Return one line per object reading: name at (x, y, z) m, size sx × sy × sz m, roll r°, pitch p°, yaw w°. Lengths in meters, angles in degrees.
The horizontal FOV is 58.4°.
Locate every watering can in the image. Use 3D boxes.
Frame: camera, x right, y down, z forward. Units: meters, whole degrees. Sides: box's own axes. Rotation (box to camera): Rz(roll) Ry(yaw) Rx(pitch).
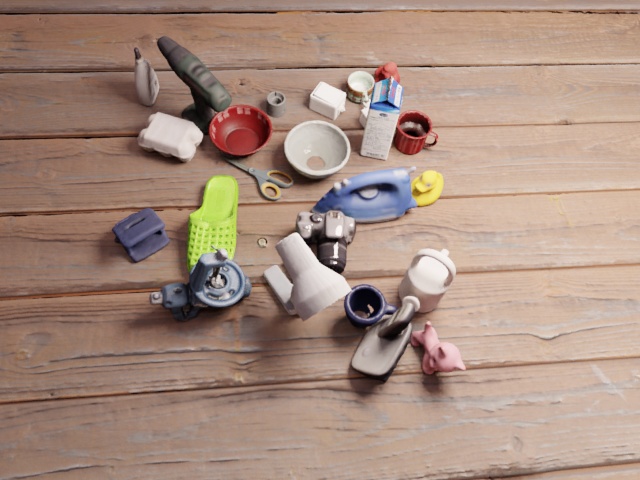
watering can at (0.236, 0.086, 1.247) m, size 0.101 × 0.194 × 0.173 m, roll 13°, pitch 62°, yaw 2°

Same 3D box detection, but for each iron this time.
iron at (0.108, -0.119, 1.374) m, size 0.258 × 0.141 × 0.118 m, roll -10°, pitch 64°, yaw -9°

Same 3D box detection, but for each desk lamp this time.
desk lamp at (-0.035, 0.088, 1.214) m, size 0.118 × 0.213 × 0.203 m, roll -31°, pitch 69°, yaw -18°

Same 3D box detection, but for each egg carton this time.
egg carton at (-0.377, -0.259, 1.448) m, size 0.150 × 0.069 × 0.107 m, roll 16°, pitch 62°, yaw 4°

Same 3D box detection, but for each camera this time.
camera at (0.012, 0.005, 1.325) m, size 0.143 × 0.101 × 0.137 m, roll 3°, pitch 62°, yaw -3°

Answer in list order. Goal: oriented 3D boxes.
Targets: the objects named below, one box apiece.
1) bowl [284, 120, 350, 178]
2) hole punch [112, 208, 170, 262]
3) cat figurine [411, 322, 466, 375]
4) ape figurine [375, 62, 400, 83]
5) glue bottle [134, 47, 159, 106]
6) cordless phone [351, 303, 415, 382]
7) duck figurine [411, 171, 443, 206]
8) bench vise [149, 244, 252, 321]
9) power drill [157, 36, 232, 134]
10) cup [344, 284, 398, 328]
bowl at (-0.009, -0.216, 1.453) m, size 0.167 × 0.075 × 0.167 m, roll 2°, pitch 62°, yaw -3°
hole punch at (-0.414, -0.021, 1.309) m, size 0.109 × 0.091 × 0.101 m, roll -34°, pitch 70°, yaw -19°
cat figurine at (0.251, 0.233, 1.216) m, size 0.067 × 0.118 × 0.127 m, roll -19°, pitch 65°, yaw -13°
ape figurine at (0.189, -0.456, 1.583) m, size 0.076 × 0.092 × 0.078 m, roll -6°, pitch 63°, yaw -7°
glue bottle at (-0.453, -0.428, 1.472) m, size 0.037 × 0.173 × 0.078 m, roll 11°, pitch 62°, yaw 2°
cordless phone at (0.138, 0.206, 1.182) m, size 0.094 × 0.185 × 0.148 m, roll 27°, pitch 64°, yaw 10°
duck figurine at (0.270, -0.142, 1.430) m, size 0.105 × 0.086 × 0.077 m, roll -37°, pitch 71°, yaw -21°
bench vise at (-0.245, 0.097, 1.189) m, size 0.208 × 0.220 × 0.121 m, roll -31°, pitch 69°, yaw -19°
power drill at (-0.312, -0.375, 1.435) m, size 0.229 × 0.208 × 0.076 m, roll 39°, pitch 67°, yaw 15°
cup at (0.107, 0.157, 1.256) m, size 0.117 × 0.095 × 0.092 m, roll 9°, pitch 62°, yaw 0°
